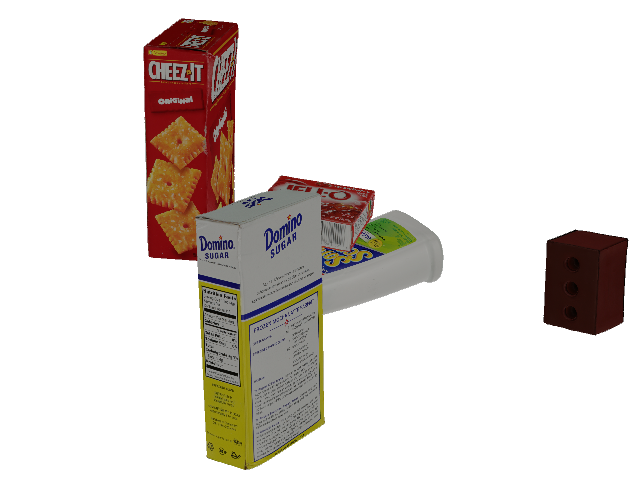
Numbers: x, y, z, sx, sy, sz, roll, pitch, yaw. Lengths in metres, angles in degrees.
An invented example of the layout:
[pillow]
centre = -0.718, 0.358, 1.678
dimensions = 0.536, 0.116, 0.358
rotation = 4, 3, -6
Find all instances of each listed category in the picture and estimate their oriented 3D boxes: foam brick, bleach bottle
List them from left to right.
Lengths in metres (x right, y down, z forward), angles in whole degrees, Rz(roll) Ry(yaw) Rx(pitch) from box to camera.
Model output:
[bleach bottle]
centre = 0.011, 0.044, 1.204
dimensions = 0.250, 0.068, 0.103
rotation = -22, 38, -26
[foam brick]
centre = 0.228, 0.035, 0.920
dimensions = 0.053, 0.078, 0.051
rotation = 12, 21, 41

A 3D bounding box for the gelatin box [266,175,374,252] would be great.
[gelatin box]
centre = -0.006, -0.025, 0.914
dimensions = 0.089, 0.030, 0.073
rotation = 11, 27, 14

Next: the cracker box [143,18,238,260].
[cracker box]
centre = -0.128, -0.107, 1.095
dimensions = 0.072, 0.214, 0.164
rotation = 5, 21, 4

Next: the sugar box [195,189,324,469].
[sugar box]
centre = -0.040, 0.059, 0.736
dimensions = 0.048, 0.176, 0.093
rotation = 8, 18, 34
